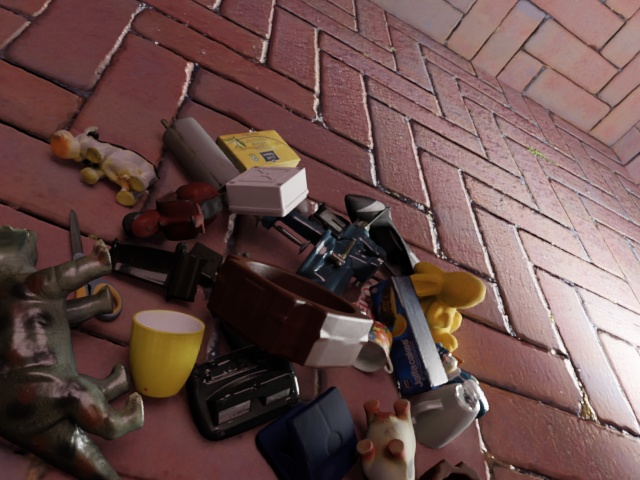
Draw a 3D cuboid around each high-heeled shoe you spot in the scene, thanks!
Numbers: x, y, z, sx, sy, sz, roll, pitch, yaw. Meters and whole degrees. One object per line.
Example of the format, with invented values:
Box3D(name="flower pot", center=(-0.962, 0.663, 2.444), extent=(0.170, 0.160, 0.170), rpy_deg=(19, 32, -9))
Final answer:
Box3D(name="high-heeled shoe", center=(0.131, 0.017, 1.082), extent=(0.248, 0.086, 0.145), rpy_deg=(34, 37, -33))

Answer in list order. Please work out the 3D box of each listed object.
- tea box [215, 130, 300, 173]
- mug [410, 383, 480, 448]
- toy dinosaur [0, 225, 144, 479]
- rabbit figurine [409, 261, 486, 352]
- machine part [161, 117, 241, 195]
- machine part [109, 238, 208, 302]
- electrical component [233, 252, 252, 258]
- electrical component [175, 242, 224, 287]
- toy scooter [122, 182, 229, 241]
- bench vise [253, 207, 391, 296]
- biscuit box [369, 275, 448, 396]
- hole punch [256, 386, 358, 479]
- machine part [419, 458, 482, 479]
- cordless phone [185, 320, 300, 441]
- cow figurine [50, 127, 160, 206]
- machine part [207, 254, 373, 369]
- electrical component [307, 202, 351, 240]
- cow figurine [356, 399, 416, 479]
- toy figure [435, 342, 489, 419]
Box3D(name="tea box", center=(-0.133, -0.165, 1.099), extent=(0.098, 0.068, 0.169), rpy_deg=(48, 35, 14))
Box3D(name="mug", center=(0.195, 0.273, 0.867), extent=(0.109, 0.107, 0.081), rpy_deg=(20, 38, -26))
Box3D(name="toy dinosaur", center=(-0.314, 0.133, 0.597), extent=(0.192, 0.131, 0.405), rpy_deg=(-11, 67, -24))
Box3D(name="rabbit figurine", center=(0.232, 0.112, 1.019), extent=(0.162, 0.173, 0.122), rpy_deg=(46, 41, 4))
Box3D(name="machine part", center=(-0.216, -0.148, 1.007), extent=(0.243, 0.079, 0.079), rpy_deg=(48, 37, 16))
Box3D(name="machine part", center=(-0.242, 0.041, 0.787), extent=(0.139, 0.084, 0.039), rpy_deg=(20, -3, -14))
Box3D(name="electrical component", center=(-0.114, 0.063, 0.882), extent=(0.094, 0.021, 0.063), rpy_deg=(68, 16, 8))
Box3D(name="electrical component", center=(-0.185, 0.039, 0.858), extent=(0.102, 0.045, 0.078), rpy_deg=(34, 38, -5))
Box3D(name="toy scooter", center=(-0.209, -0.045, 0.860), extent=(0.184, 0.135, 0.075), rpy_deg=(-33, 117, -49))
Box3D(name="bench vise", center=(-0.005, 0.002, 0.964), extent=(0.241, 0.128, 0.223), rpy_deg=(35, 59, 2))
Box3D(name="biscuit box", center=(0.153, 0.165, 0.942), extent=(0.063, 0.059, 0.202), rpy_deg=(5, 62, -50))
Box3D(name="hole punch", center=(-0.005, 0.272, 0.722), extent=(0.116, 0.092, 0.142), rpy_deg=(52, 35, 13))
Box3D(name="machine part", center=(0.202, 0.410, 0.768), extent=(0.179, 0.056, 0.179), rpy_deg=(24, 38, -20))
Box3D(name="cordless phone", center=(-0.125, 0.171, 0.749), extent=(0.146, 0.088, 0.184), rpy_deg=(-15, 40, -26))
Box3D(name="cow figurine", center=(-0.351, -0.135, 0.889), extent=(0.167, 0.068, 0.098), rpy_deg=(34, 31, -10))
Box3D(name="machine part", center=(-0.044, 0.103, 0.770), extent=(0.201, 0.087, 0.201), rpy_deg=(26, 5, 34))
Box3D(name="electrical component", center=(0.029, -0.016, 1.092), extent=(0.119, 0.047, 0.075), rpy_deg=(38, 36, 0))
Box3D(name="cow figurine", center=(0.094, 0.323, 0.737), extent=(0.195, 0.086, 0.127), rpy_deg=(-64, 142, -68))
Box3D(name="toy figure", center=(0.240, 0.245, 0.960), extent=(0.154, 0.058, 0.064), rpy_deg=(54, 38, 1))
